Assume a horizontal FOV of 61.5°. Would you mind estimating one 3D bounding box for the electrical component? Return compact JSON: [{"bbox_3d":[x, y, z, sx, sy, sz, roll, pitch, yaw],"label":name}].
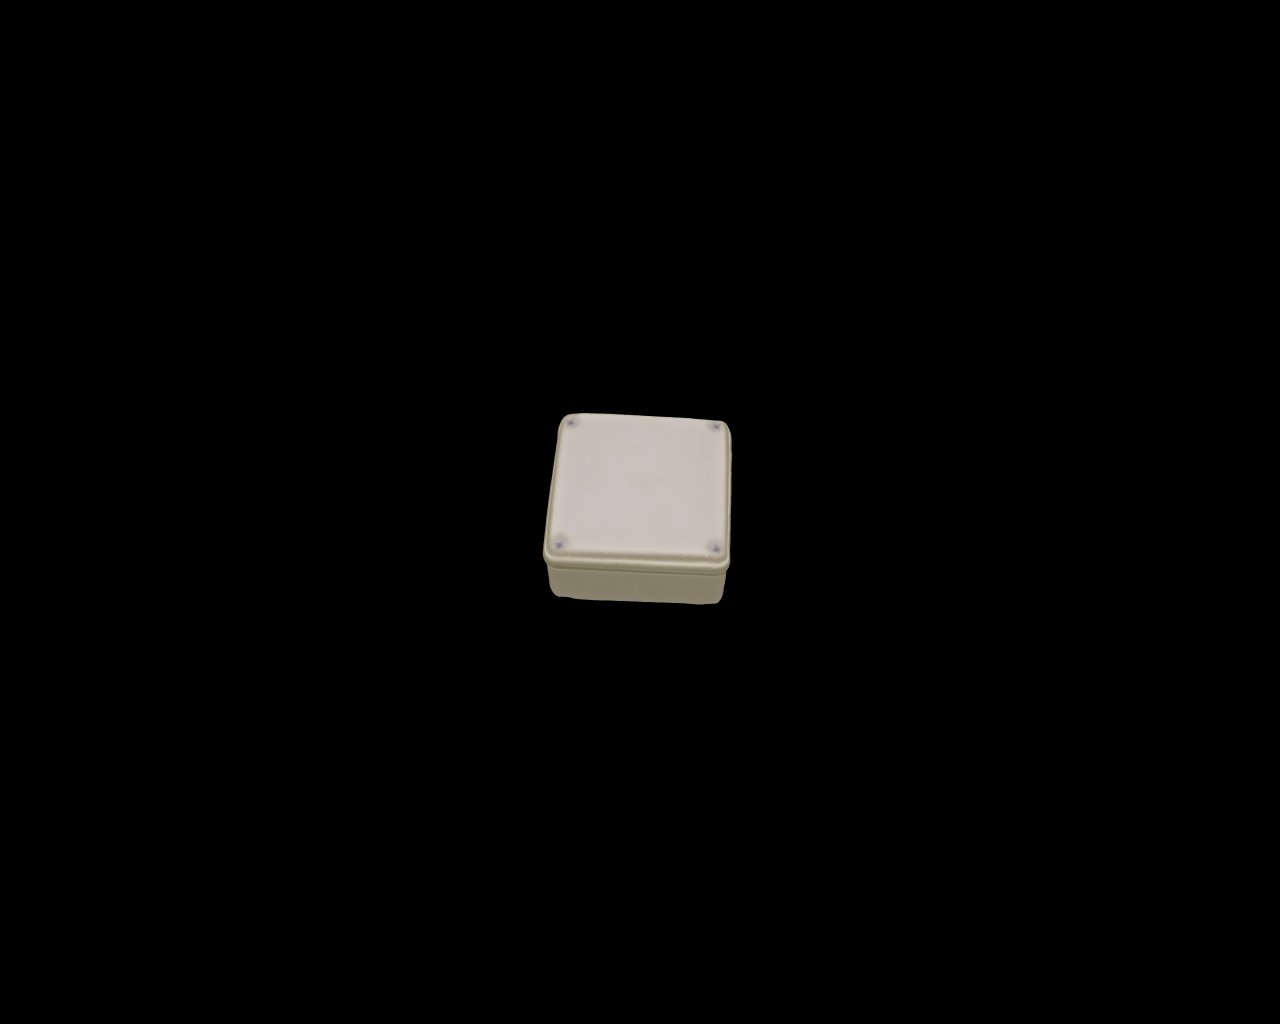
[{"bbox_3d":[0.001,-0.003,0.650,0.109,0.109,0.056,3,-34,2],"label":"electrical component"}]
